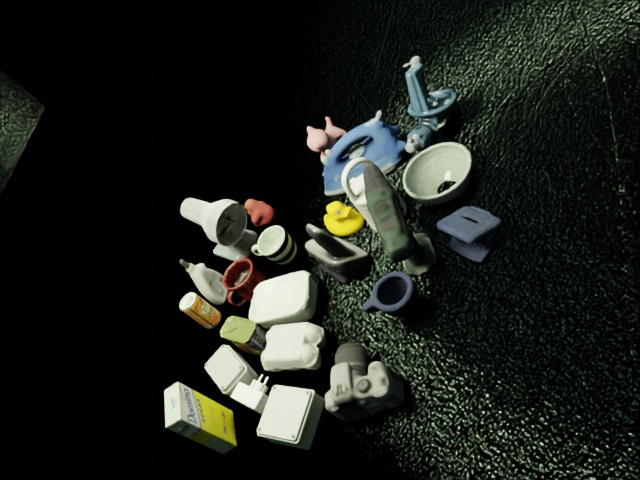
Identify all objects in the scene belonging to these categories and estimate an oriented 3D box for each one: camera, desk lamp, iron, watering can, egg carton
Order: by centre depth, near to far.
[{"bbox_3d":[0.075,0.263,1.114,0.143,0.101,0.136,-23,45,21],"label":"camera"},{"bbox_3d":[-0.059,0.238,1.264,0.150,0.070,0.107,-12,49,31],"label":"egg carton"},{"bbox_3d":[0.123,-0.112,1.325,0.172,0.195,0.101,7,61,42],"label":"watering can"},{"bbox_3d":[0.091,-0.224,1.486,0.258,0.142,0.118,-32,42,13],"label":"iron"},{"bbox_3d":[-0.266,-0.032,1.547,0.202,0.214,0.118,12,64,43],"label":"desk lamp"}]

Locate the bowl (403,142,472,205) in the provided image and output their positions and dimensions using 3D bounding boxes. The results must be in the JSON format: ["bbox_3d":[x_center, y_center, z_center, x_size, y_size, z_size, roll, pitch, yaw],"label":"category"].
[{"bbox_3d":[0.280,-0.140,1.317,0.167,0.075,0.167,-21,45,23],"label":"bowl"}]

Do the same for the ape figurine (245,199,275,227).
[{"bbox_3d":[-0.176,-0.083,1.614,0.075,0.092,0.078,-1,56,38],"label":"ape figurine"}]

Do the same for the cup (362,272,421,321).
[{"bbox_3d":[0.154,0.131,1.168,0.117,0.095,0.091,-30,42,14],"label":"cup"}]

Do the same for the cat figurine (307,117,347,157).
[{"bbox_3d":[0.011,-0.291,1.624,0.067,0.118,0.128,5,59,41],"label":"cat figurine"}]

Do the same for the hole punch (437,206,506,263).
[{"bbox_3d":[0.311,-0.026,1.182,0.101,0.091,0.108,-50,41,-8],"label":"hole punch"}]

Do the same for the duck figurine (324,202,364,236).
[{"bbox_3d":[0.047,-0.061,1.423,0.104,0.086,0.077,0,56,38],"label":"duck figurine"}]

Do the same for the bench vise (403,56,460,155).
[{"bbox_3d":[0.258,-0.315,1.371,0.121,0.220,0.207,-9,51,33],"label":"bench vise"}]

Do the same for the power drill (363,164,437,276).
[{"bbox_3d":[0.165,-0.028,1.209,0.075,0.209,0.229,-28,43,16],"label":"power drill"}]

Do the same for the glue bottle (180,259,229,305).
[{"bbox_3d":[-0.306,0.099,1.498,0.037,0.174,0.078,-14,48,29],"label":"glue bottle"}]

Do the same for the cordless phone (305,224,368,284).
[{"bbox_3d":[0.012,0.005,1.319,0.147,0.186,0.094,24,73,47],"label":"cordless phone"}]
